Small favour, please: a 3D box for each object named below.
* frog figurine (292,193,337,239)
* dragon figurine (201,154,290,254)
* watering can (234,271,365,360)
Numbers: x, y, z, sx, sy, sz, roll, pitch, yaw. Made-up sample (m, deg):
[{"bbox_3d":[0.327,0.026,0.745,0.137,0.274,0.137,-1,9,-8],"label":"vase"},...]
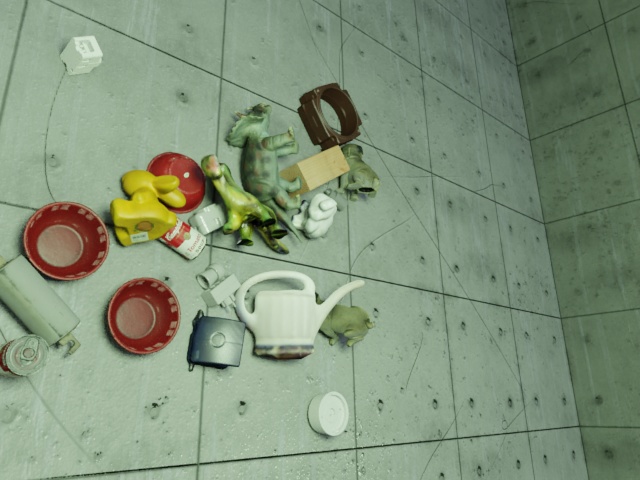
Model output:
[{"bbox_3d":[0.005,-0.075,1.490,0.139,0.158,0.122,-37,103,-44],"label":"frog figurine"},{"bbox_3d":[-0.193,-0.102,1.317,0.246,0.122,0.405,63,4,21],"label":"dragon figurine"},{"bbox_3d":[-0.047,0.192,1.326,0.348,0.103,0.227,3,78,-14],"label":"watering can"}]
